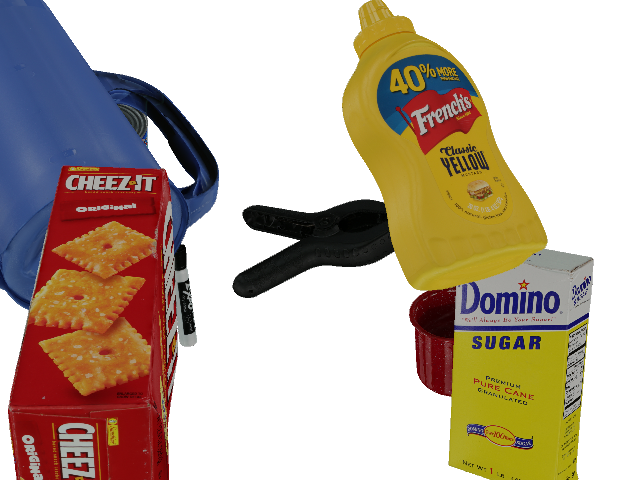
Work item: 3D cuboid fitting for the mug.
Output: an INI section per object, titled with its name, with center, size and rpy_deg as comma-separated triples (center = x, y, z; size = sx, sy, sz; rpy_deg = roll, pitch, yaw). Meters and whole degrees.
[mug]
center = 0.145, 0.099, 1.101
size = 0.093, 0.081, 0.117
rpy_deg = 16, 39, 29

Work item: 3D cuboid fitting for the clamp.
[clamp]
center = 0.000, 0.004, 0.951
size = 0.172, 0.039, 0.120
rpy_deg = -6, 43, 17

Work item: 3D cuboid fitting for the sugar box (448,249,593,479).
[sugar box]
center = 0.145, 0.093, 0.785
size = 0.093, 0.176, 0.048
rpy_deg = 11, 21, 36

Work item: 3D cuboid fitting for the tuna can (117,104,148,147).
[tuna can]
center = -0.208, -0.100, 1.021
size = 0.086, 0.034, 0.086
rpy_deg = 3, 44, -3

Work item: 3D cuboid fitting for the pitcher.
[pitcher]
center = -0.194, -0.078, 0.774
size = 0.145, 0.243, 0.149
rpy_deg = -43, -32, 15

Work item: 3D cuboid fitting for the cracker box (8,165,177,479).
[cracker box]
center = -0.116, 0.080, 0.591
size = 0.072, 0.164, 0.213
rpy_deg = 1, 33, -6

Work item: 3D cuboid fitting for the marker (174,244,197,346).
[marker]
center = -0.145, 0.056, 1.122
size = 0.020, 0.121, 0.020
rpy_deg = -2, 28, 1

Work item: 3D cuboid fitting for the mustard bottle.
[mustard bottle]
center = 0.066, -0.067, 0.673
size = 0.096, 0.192, 0.058
rpy_deg = -12, -18, -30
